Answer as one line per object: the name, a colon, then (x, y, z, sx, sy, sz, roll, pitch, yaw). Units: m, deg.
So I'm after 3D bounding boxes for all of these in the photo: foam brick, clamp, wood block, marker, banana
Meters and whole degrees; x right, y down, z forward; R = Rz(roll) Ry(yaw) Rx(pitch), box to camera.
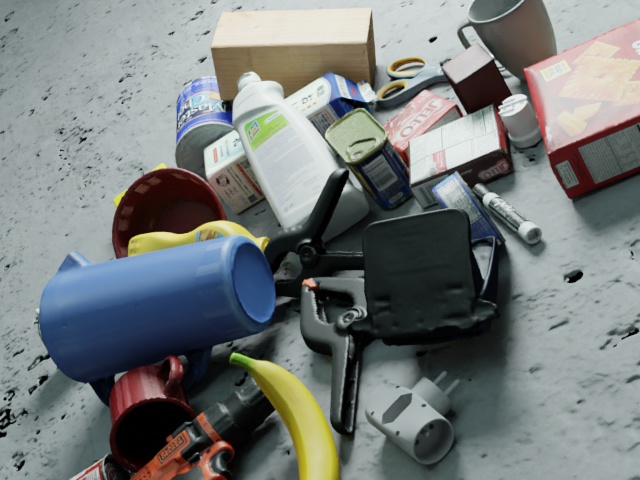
foam brick: (0.183, -0.174, 1.218, 0.051, 0.078, 0.053, -33, 35, 5)
clamp: (0.031, 0.098, 1.065, 0.164, 0.036, 0.210, -44, 36, -13)
wood block: (-0.032, -0.248, 1.430, 0.206, 0.091, 0.090, 0, 43, 9)
clamp: (-0.008, 0.001, 1.168, 0.172, 0.039, 0.120, -24, 80, 21)
marker: (0.188, -0.029, 1.089, 0.020, 0.020, 0.121, -38, 32, -1)
banana: (-0.021, 0.181, 0.982, 0.069, 0.037, 0.198, -8, 47, -27)

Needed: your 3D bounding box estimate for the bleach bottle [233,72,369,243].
bleach bottle: (-0.037, -0.111, 1.275, 0.102, 0.068, 0.251, -33, 57, 10)

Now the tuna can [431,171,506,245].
tuna can: (0.147, -0.025, 1.061, 0.034, 0.086, 0.086, -35, 33, 7)

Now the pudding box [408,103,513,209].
pudding box: (0.154, -0.094, 1.184, 0.114, 0.039, 0.090, -21, 36, 21)

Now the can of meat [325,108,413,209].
can of meat: (0.060, -0.092, 1.227, 0.057, 0.084, 0.102, -36, 33, 1)

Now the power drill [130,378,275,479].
power drill: (-0.087, 0.228, 1.001, 0.184, 0.057, 0.188, -42, 30, -2)

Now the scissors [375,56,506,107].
scissors: (0.141, -0.197, 1.343, 0.096, 0.016, 0.202, -49, 34, -13)

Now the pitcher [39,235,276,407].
pitcher: (-0.172, 0.082, 1.172, 0.243, 0.149, 0.145, -14, 44, 25)

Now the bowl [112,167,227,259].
bowl: (-0.177, -0.008, 1.332, 0.162, 0.055, 0.162, 0, 89, 22)

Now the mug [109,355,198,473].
mug: (-0.171, 0.173, 1.106, 0.117, 0.093, 0.081, -67, 22, 17)

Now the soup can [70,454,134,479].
soup can: (-0.238, 0.271, 1.078, 0.102, 0.068, 0.068, -33, 33, 8)

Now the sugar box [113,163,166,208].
sugar box: (-0.220, -0.033, 1.457, 0.093, 0.048, 0.176, -38, 32, -1)

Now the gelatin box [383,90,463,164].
gelatin box: (0.118, -0.135, 1.275, 0.089, 0.030, 0.073, -42, 33, -5)

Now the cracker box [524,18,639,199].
cracker box: (0.322, -0.151, 1.064, 0.214, 0.072, 0.164, -23, 36, 20)

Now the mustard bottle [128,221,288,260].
mustard bottle: (-0.128, 0.028, 1.250, 0.192, 0.096, 0.058, -9, 0, 21)

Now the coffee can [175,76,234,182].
coffee can: (-0.149, -0.151, 1.481, 0.103, 0.102, 0.140, -29, 34, 13)
